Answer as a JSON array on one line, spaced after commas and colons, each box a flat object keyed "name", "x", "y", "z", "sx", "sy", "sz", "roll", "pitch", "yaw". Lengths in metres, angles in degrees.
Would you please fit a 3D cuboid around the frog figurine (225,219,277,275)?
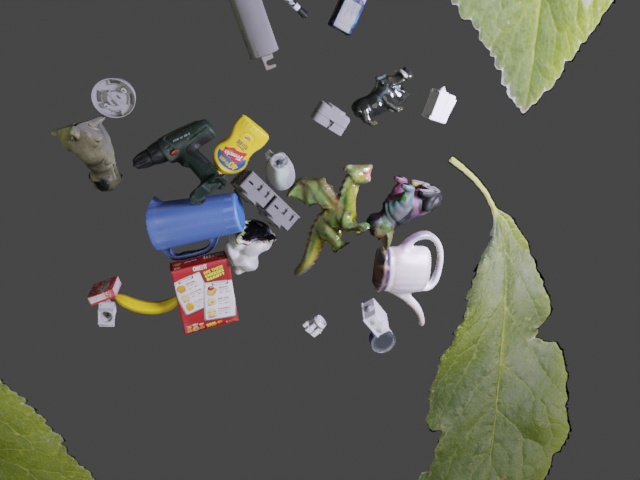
[{"name": "frog figurine", "x": -0.205, "y": 0.020, "z": 1.483, "sx": 0.139, "sy": 0.124, "sz": 0.156, "roll": -21, "pitch": 153, "yaw": -34}]

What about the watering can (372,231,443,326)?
[{"name": "watering can", "x": 0.270, "y": 0.129, "z": 1.620, "sx": 0.224, "sy": 0.106, "sz": 0.341, "roll": 1, "pitch": 114, "yaw": -11}]

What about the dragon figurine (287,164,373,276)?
[{"name": "dragon figurine", "x": 0.005, "y": -0.075, "z": 1.488, "sx": 0.405, "sy": 0.124, "sz": 0.242, "roll": -35, "pitch": 93, "yaw": 25}]
